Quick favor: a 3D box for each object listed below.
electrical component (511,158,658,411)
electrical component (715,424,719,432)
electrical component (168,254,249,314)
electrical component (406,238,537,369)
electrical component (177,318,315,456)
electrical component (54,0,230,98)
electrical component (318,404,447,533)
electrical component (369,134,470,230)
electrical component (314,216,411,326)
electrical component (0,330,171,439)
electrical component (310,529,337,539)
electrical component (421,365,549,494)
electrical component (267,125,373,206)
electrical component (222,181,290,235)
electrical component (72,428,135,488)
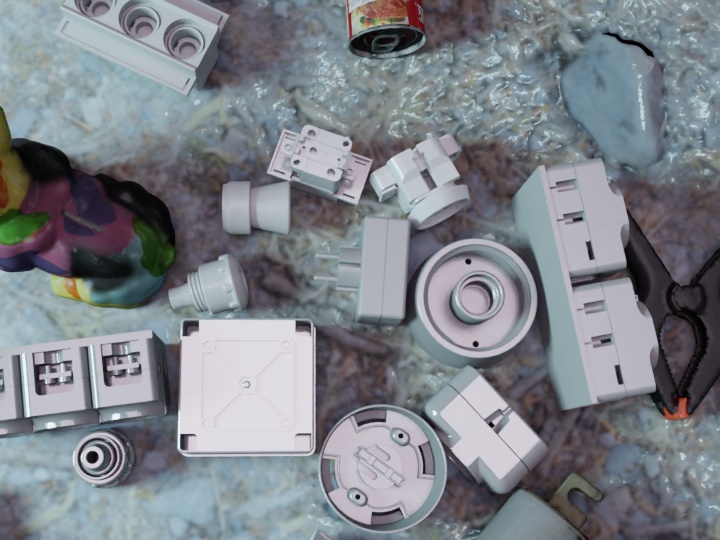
[{"bbox_3d":[0.181,0.014,0.870,0.060,0.105,0.186,-10,80,-6],"label":"electrical component"},{"bbox_3d":[0.331,0.116,0.892,0.079,0.044,0.077,-38,84,-10],"label":"electrical component"},{"bbox_3d":[-0.125,0.016,0.882,0.062,0.048,0.048,-15,81,1],"label":"electrical component"},{"bbox_3d":[0.094,0.025,0.885,0.108,0.060,0.108,1,79,-4],"label":"electrical component"},{"bbox_3d":[-0.090,0.094,0.863,0.109,0.056,0.108,0,79,-4],"label":"electrical component"},{"bbox_3d":[-0.182,-0.201,0.908,0.121,0.063,0.078,25,79,1],"label":"electrical component"},{"bbox_3d":[0.016,0.157,0.854,0.099,0.064,0.099,1,79,-4],"label":"electrical component"},{"bbox_3d":[0.056,-0.071,0.903,0.078,0.058,0.057,-28,79,-9],"label":"electrical component"},{"bbox_3d":[0.000,0.000,0.891,0.076,0.047,0.083,5,79,-3],"label":"electrical component"},{"bbox_3d":[-0.228,0.092,0.837,0.150,0.089,0.061,-7,80,-5],"label":"electrical component"},{"bbox_3d":[-0.013,0.246,0.819,0.100,0.100,0.048,31,92,3],"label":"electrical component"},{"bbox_3d":[0.097,0.132,0.869,0.059,0.053,0.095,-42,84,-10],"label":"electrical component"},{"bbox_3d":[-0.033,-0.089,0.897,0.081,0.064,0.042,19,80,0],"label":"electrical component"},{"bbox_3d":[-0.086,-0.052,0.896,0.055,0.045,0.045,0,79,-3],"label":"electrical component"},{"bbox_3d":[-0.204,0.147,0.842,0.048,0.062,0.048,1,79,-4],"label":"electrical component"}]
